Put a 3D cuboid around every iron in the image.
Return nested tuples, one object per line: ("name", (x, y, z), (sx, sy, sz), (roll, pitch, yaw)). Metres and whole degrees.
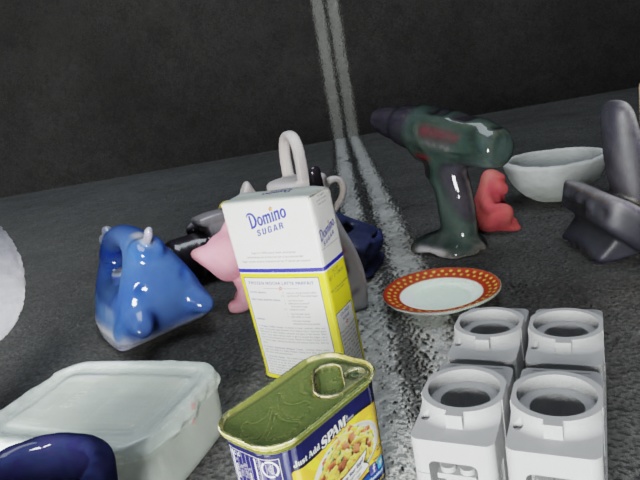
("iron", (-0.242, 0.041, 0.730), (0.119, 0.141, 0.257), (-21, 19, -35))

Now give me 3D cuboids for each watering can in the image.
("watering can", (-0.043, -0.079, 0.934), (0.173, 0.194, 0.100), (-22, 19, -36))

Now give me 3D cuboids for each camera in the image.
("camera", (-0.183, 0.008, 0.889), (0.137, 0.101, 0.142), (-19, 17, -28))

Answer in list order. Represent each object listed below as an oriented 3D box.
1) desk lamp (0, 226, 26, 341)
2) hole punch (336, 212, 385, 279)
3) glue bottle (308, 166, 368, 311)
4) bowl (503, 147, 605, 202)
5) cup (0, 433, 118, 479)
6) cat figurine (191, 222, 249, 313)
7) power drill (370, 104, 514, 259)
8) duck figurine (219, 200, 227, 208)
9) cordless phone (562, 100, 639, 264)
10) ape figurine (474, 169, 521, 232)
("desk lamp", (-0.325, 0.097, 0.443), (0.117, 0.214, 0.203), (-5, 16, 17))
("hole punch", (0.033, 0.001, 0.790), (0.101, 0.091, 0.109), (-5, 16, 20))
("glue bottle", (0.006, 0.002, 0.647), (0.078, 0.173, 0.037), (-15, 16, -16))
("bowl", (0.400, -0.107, 0.974), (0.167, 0.075, 0.167), (-9, 15, 3))
("cup", (-0.139, 0.168, 0.291), (0.092, 0.095, 0.117), (-17, 17, -24))
("cat figurine", (-0.091, 0.027, 0.726), (0.127, 0.118, 0.067), (-9, 15, 6))
("power drill", (0.163, -0.087, 0.799), (0.076, 0.208, 0.228), (-21, 19, -35))
("duck figurine", (-0.156, -0.032, 1.044), (0.077, 0.086, 0.105), (-6, 16, 17))
("cordless phone", (0.350, -0.078, 0.691), (0.094, 0.185, 0.147), (-11, 15, -1))
("ape figurine", (0.263, -0.061, 0.864), (0.076, 0.092, 0.078), (-1, 18, 30))
